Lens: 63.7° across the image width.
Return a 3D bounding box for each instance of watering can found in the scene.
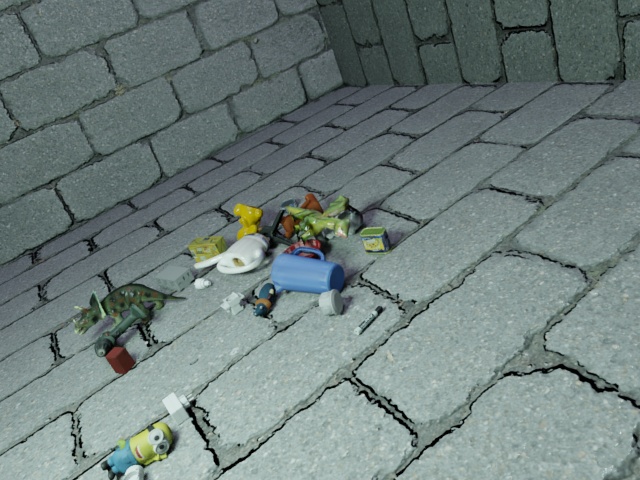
[{"bbox_3d":[-0.350,0.061,2.131,0.229,0.347,0.102,-46,-54,-42],"label":"watering can"}]

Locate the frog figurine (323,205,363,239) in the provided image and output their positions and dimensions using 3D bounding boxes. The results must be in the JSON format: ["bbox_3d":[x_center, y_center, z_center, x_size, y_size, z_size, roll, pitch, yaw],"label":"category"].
[{"bbox_3d":[0.094,-0.061,2.068,0.122,0.158,0.139,21,-165,-43],"label":"frog figurine"}]

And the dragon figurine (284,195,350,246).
[{"bbox_3d":[0.006,-0.102,2.023,0.417,0.243,0.120,-124,11,-57],"label":"dragon figurine"}]
